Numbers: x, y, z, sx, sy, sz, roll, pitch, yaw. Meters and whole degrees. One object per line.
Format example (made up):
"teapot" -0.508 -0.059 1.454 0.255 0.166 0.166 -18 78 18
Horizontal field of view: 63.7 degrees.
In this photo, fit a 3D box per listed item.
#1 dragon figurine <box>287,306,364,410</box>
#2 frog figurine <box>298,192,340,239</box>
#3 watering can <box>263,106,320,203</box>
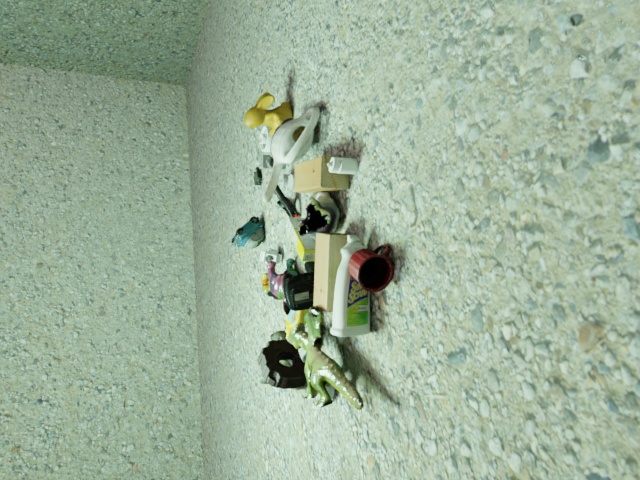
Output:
"dragon figurine" 0.002 0.300 1.380 0.407 0.123 0.243 -17 89 66
"frog figurine" 0.005 -0.077 1.529 0.161 0.122 0.136 -46 -44 -71
"watering can" -0.111 -0.286 1.673 0.348 0.103 0.226 -58 21 -1
